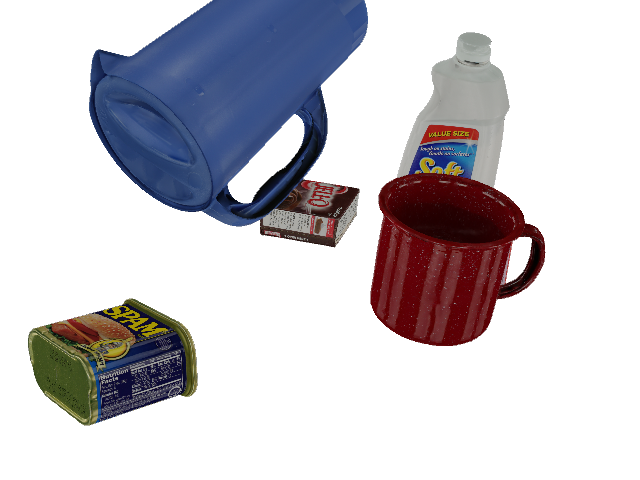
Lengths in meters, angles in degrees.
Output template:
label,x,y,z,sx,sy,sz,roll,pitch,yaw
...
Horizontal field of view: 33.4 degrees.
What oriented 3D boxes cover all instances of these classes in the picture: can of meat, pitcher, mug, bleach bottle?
label,x,y,z,sx,sy,sz,roll,pitch,yaw
can of meat,-0.152,0.087,0.772,0.083,0.057,0.102,-15,22,-37
pitcher,-0.061,-0.137,0.906,0.145,0.149,0.242,24,54,30
mug,0.089,0.013,0.691,0.117,0.081,0.093,-1,32,-15
bleach bottle,0.120,-0.081,1.024,0.103,0.251,0.068,23,40,22

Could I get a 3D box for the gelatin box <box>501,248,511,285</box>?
label,x,y,z,sx,sy,sz,roll,pitch,yaw
gelatin box,0.186,0.005,1.235,0.030,0.089,0.073,-13,32,-28

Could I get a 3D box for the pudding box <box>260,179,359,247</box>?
label,x,y,z,sx,sy,sz,roll,pitch,yaw
pudding box,-0.011,-0.034,1.193,0.090,0.039,0.113,9,24,11
